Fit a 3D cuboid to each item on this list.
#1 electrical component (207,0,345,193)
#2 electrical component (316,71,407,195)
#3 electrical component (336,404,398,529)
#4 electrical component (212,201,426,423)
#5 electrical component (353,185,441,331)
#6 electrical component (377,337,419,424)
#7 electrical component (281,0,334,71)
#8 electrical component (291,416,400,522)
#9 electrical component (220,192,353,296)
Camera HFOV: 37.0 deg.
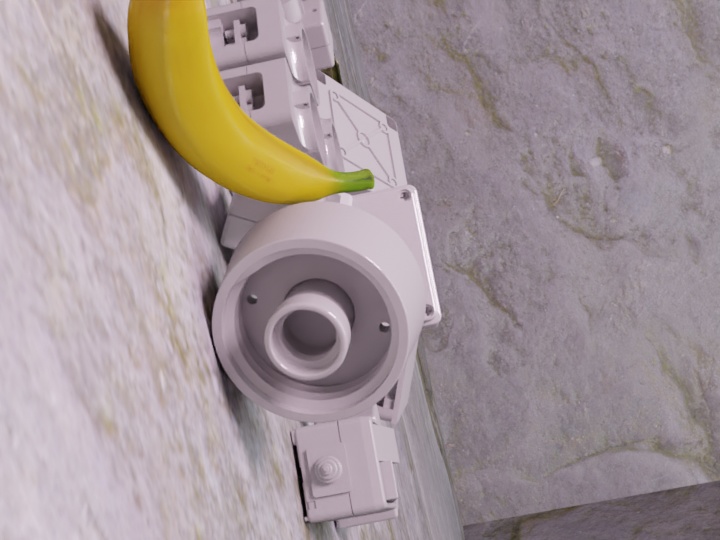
[{"bbox_3d":[-0.050,-0.078,0.716,0.186,0.060,0.105,71,9,-57],"label":"electrical component"},{"bbox_3d":[-0.016,-0.095,0.895,0.109,0.056,0.108,27,43,-40],"label":"electrical component"},{"bbox_3d":[-0.002,0.145,0.838,0.075,0.047,0.083,-83,160,-79],"label":"electrical component"},{"bbox_3d":[-0.023,0.025,0.543,0.060,0.108,0.108,-69,148,-70],"label":"electrical component"},{"bbox_3d":[0.000,0.000,0.829,0.056,0.109,0.108,67,13,-80],"label":"electrical component"},{"bbox_3d":[0.017,0.069,0.950,0.186,0.060,0.105,18,82,-84],"label":"electrical component"},{"bbox_3d":[-0.060,-0.192,0.822,0.047,0.066,0.076,-95,172,-51],"label":"electrical component"},{"bbox_3d":[-0.006,0.134,0.723,0.096,0.061,0.061,60,20,-75],"label":"electrical component"},{"bbox_3d":[-0.047,-0.012,0.621,0.047,0.066,0.076,-86,-167,-72],"label":"electrical component"}]
